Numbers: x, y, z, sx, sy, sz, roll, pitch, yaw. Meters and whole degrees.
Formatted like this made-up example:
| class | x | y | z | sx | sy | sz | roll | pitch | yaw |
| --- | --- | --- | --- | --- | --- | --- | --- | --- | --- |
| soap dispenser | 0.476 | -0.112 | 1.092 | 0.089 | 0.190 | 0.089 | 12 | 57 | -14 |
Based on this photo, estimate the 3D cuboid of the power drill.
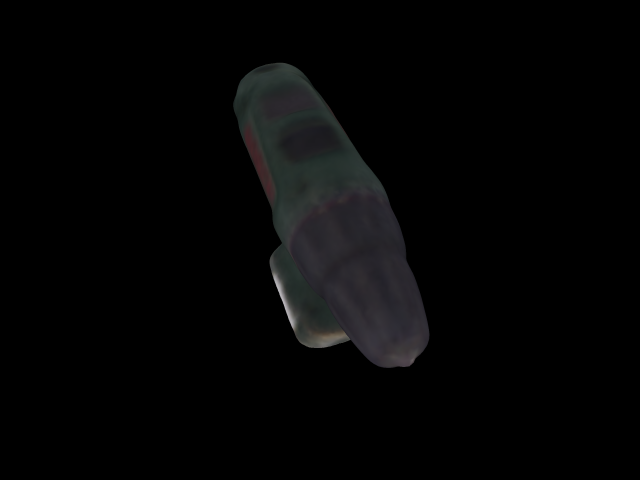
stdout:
| class | x | y | z | sx | sy | sz | roll | pitch | yaw |
| --- | --- | --- | --- | --- | --- | --- | --- | --- | --- |
| power drill | 0.004 | 0.001 | 0.400 | 0.076 | 0.208 | 0.229 | -20 | 66 | -9 |
